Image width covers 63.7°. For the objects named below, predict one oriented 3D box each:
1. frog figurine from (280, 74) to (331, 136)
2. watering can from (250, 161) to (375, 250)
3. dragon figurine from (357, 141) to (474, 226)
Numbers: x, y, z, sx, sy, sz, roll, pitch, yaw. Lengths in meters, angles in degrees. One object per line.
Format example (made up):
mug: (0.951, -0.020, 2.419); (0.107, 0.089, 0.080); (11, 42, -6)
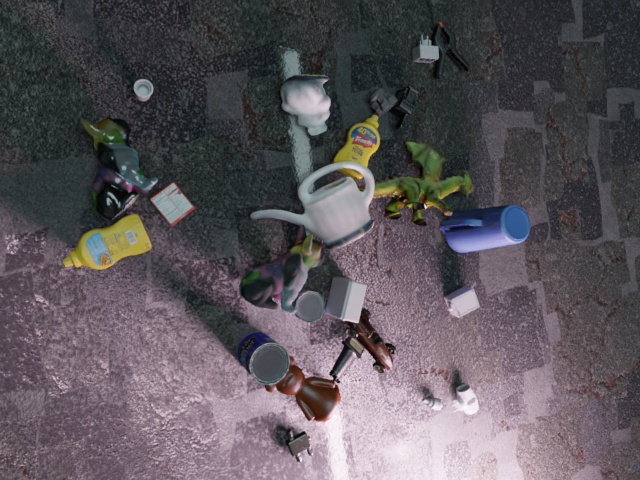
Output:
frog figurine: (-0.038, -0.361, 1.384); (0.137, 0.124, 0.158); (0, 100, 11)
watering can: (0.004, -0.071, 1.402); (0.348, 0.105, 0.222); (-28, 102, -5)
dragon figurine: (0.272, -0.184, 1.522); (0.409, 0.120, 0.247); (16, 65, -9)
